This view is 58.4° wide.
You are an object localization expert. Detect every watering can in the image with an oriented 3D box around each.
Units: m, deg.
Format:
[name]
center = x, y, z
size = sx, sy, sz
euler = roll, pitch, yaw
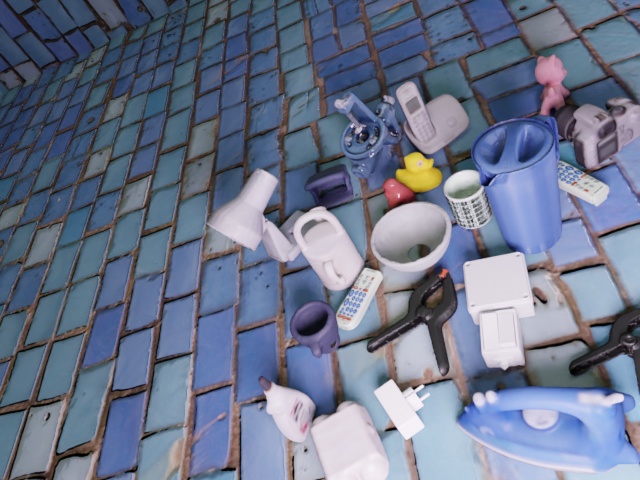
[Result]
[watering can]
center = 0.009, 0.005, 1.175
size = 0.101, 0.195, 0.172
euler = -37, 43, -5

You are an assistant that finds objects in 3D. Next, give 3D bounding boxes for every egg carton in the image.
[egg carton]
center = 0.048, 0.341, 0.936
size = 0.107, 0.070, 0.150
euler = -31, 43, 2

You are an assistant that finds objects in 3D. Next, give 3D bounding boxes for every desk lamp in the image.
[desk lamp]
center = -0.126, -0.044, 1.284
size = 0.117, 0.214, 0.203
euler = 24, 66, 42

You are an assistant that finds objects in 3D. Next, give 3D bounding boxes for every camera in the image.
[camera]
center = 0.548, -0.238, 1.154
size = 0.143, 0.101, 0.136
euler = -34, 43, -2

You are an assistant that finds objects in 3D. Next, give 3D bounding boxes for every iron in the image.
[iron]
center = 0.307, 0.247, 0.818
size = 0.257, 0.142, 0.118
euler = -5, 49, 26

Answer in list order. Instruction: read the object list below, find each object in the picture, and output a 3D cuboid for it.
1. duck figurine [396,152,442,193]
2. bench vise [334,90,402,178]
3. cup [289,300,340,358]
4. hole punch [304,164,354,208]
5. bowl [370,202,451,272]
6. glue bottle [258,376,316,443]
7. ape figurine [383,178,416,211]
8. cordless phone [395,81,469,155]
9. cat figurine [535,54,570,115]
[duck figurine]
center = 0.215, -0.159, 1.286
size = 0.104, 0.086, 0.077
euler = 0, 51, 30
[bench vise]
center = 0.102, -0.286, 1.369
size = 0.121, 0.220, 0.207
euler = -4, 50, 28
[cup]
center = 0.002, 0.186, 1.087
size = 0.091, 0.095, 0.117
euler = -22, 44, 11
[hole punch]
center = 0.017, -0.141, 1.380
size = 0.108, 0.091, 0.101
euler = -20, 44, 13
[bowl]
center = 0.191, 0.006, 1.157
size = 0.167, 0.075, 0.167
euler = -16, 45, 17
[glue bottle]
center = -0.063, 0.279, 0.980
size = 0.037, 0.174, 0.078
euler = -3, 50, 28
[ape figurine]
center = 0.166, -0.102, 1.257
size = 0.075, 0.092, 0.078
euler = 5, 54, 33
[cordless phone]
center = 0.254, -0.302, 1.321
size = 0.147, 0.186, 0.094
euler = -38, 43, -6
[cat figurine]
center = 0.510, -0.350, 1.265
size = 0.067, 0.118, 0.128
euler = -5, 49, 26
